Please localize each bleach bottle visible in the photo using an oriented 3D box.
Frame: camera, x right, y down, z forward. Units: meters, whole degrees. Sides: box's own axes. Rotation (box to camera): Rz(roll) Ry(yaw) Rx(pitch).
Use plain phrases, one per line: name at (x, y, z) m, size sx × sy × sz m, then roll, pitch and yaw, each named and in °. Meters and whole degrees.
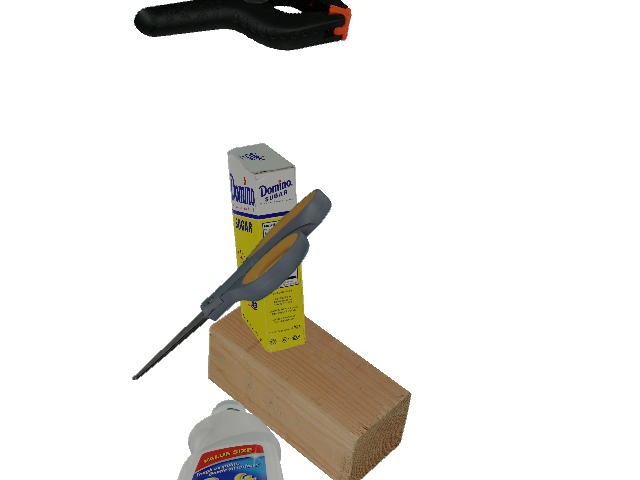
bleach bottle at (-0.076, 0.207, 0.815) m, size 0.102 × 0.068 × 0.251 m, roll -3°, pitch 27°, yaw -4°

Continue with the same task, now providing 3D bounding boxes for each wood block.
wood block at (-0.015, 0.154, 1.130) m, size 0.206 × 0.090 × 0.090 m, roll 35°, pitch 49°, yaw 27°

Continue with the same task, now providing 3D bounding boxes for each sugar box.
sugar box at (-0.051, 0.006, 0.999) m, size 0.048 × 0.176 × 0.093 m, roll -13°, pitch 22°, yaw -17°

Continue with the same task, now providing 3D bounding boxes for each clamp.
clamp at (-0.059, -0.205, 0.876) m, size 0.171 × 0.120 × 0.039 m, roll 8°, pitch -27°, yaw -6°

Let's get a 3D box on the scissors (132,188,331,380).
scissors at (-0.065, 0.045, 0.708) m, size 0.016 × 0.202 × 0.096 m, roll 41°, pitch 13°, yaw -13°
